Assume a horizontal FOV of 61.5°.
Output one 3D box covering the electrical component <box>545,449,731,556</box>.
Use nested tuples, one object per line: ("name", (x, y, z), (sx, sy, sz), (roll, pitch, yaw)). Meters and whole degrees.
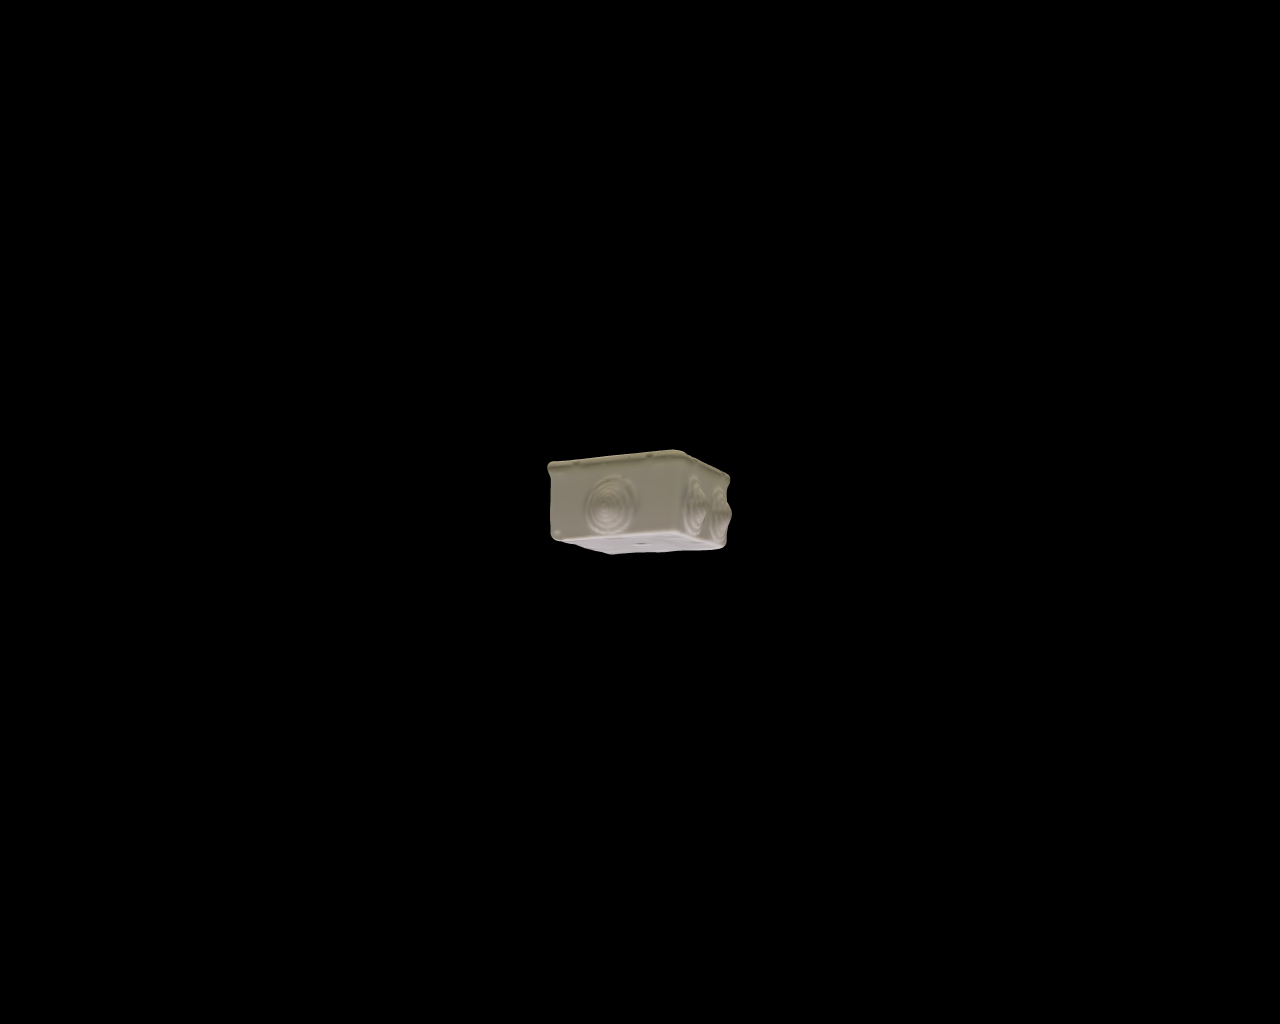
("electrical component", (0.001, -0.003, 0.650), (0.100, 0.048, 0.099), (-4, -10, 23))
